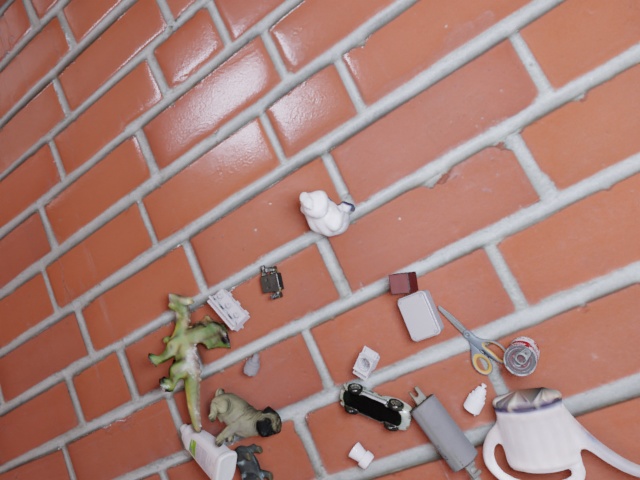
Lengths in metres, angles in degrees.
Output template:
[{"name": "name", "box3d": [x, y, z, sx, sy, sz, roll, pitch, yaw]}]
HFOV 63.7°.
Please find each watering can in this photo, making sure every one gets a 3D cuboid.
[{"name": "watering can", "box3d": [0.522, 0.435, 1.129, 0.345, 0.226, 0.104, -17, -9, 27]}]

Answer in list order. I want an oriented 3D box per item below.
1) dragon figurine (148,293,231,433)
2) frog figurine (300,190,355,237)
[{"name": "dragon figurine", "box3d": [-0.382, 0.352, 1.592, 0.241, 0.415, 0.122, -37, -16, 13]}, {"name": "frog figurine", "box3d": [0.004, -0.069, 1.371, 0.139, 0.121, 0.160, 34, 16, 23]}]
